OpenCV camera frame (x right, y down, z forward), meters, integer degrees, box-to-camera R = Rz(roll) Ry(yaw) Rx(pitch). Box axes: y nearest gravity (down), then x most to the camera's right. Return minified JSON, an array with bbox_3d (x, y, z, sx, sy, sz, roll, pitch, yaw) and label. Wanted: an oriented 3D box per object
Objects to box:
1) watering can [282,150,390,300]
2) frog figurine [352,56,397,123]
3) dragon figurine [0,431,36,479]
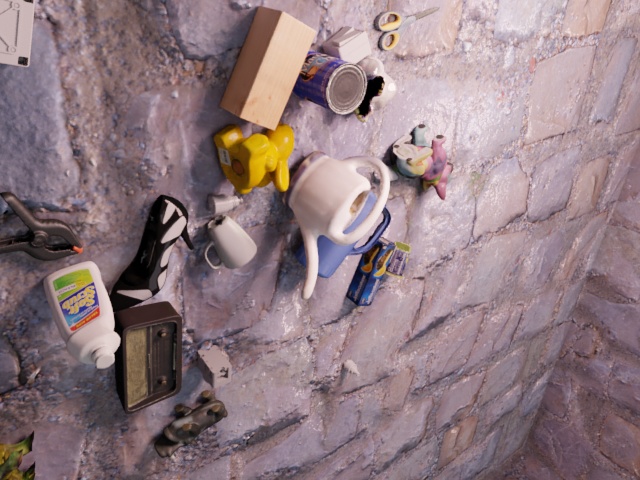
[{"bbox_3d":[0.004,-0.058,1.158,0.348,0.227,0.103,-53,154,-2],"label":"watering can"},{"bbox_3d":[0.111,-0.353,1.180,0.163,0.123,0.134,-58,155,-54],"label":"frog figurine"},{"bbox_3d":[-0.686,0.471,0.982,0.243,0.124,0.404,4,110,-23],"label":"dragon figurine"}]
